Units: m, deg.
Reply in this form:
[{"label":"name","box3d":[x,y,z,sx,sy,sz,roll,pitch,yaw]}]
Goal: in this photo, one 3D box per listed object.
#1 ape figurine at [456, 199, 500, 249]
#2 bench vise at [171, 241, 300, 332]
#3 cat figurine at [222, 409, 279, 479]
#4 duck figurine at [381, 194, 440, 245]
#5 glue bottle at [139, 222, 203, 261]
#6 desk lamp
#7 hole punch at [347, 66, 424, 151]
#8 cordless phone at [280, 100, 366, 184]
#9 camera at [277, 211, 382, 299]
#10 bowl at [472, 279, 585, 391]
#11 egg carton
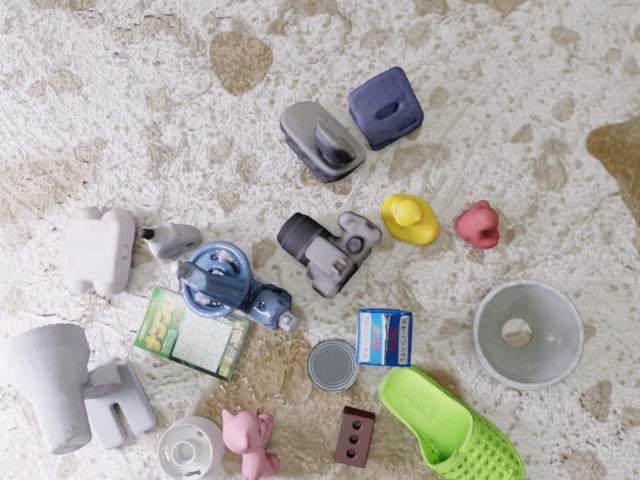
[{"label":"ape figurine","box3d":[0.256,-0.027,0.903,0.076,0.092,0.078,9,85,6]},{"label":"bench vise","box3d":[-0.127,0.066,0.862,0.207,0.220,0.121,11,85,6]},{"label":"cat figurine","box3d":[-0.111,0.318,0.887,0.067,0.118,0.128,-11,83,4]},{"label":"duck figurine","box3d":[0.146,-0.038,0.917,0.104,0.086,0.077,38,89,8]},{"label":"glue bottle","box3d":[-0.245,-0.002,0.903,0.078,0.173,0.037,-28,82,2]},{"label":"desk lamp","box3d":[-0.363,0.230,0.869,0.118,0.213,0.203,-30,82,2]},{"label":"hole punch","box3d":[0.110,-0.213,0.935,0.108,0.091,0.101,-31,82,1]},{"label":"cordless phone","box3d":[-0.002,-0.169,0.892,0.147,0.185,0.094,44,89,8]},{"label":"camera","box3d":[0.008,0.003,0.917,0.136,0.101,0.143,38,89,8]},{"label":"bowl","box3d":[0.314,0.144,0.890,0.167,0.075,0.167,0,84,5]},{"label":"egg carton","box3d":[-0.368,0.019,0.963,0.107,0.069,0.150,4,85,5]}]
